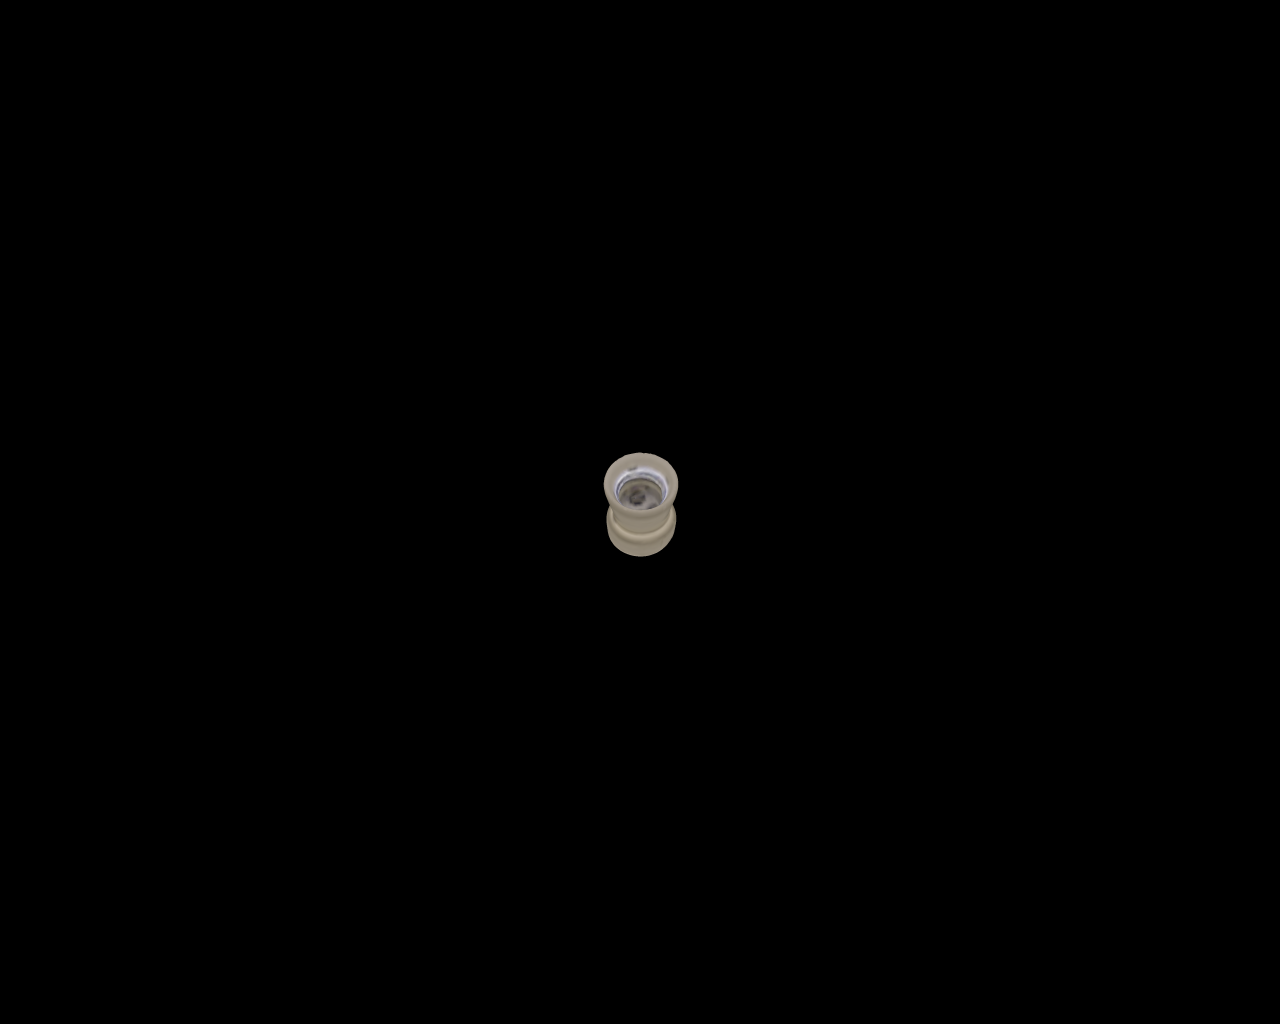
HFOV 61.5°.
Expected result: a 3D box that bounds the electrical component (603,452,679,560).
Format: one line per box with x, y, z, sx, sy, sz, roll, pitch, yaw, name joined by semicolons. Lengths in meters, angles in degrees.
0.001;-0.003;0.650;0.045;0.045;0.055;0;-34;0;electrical component
